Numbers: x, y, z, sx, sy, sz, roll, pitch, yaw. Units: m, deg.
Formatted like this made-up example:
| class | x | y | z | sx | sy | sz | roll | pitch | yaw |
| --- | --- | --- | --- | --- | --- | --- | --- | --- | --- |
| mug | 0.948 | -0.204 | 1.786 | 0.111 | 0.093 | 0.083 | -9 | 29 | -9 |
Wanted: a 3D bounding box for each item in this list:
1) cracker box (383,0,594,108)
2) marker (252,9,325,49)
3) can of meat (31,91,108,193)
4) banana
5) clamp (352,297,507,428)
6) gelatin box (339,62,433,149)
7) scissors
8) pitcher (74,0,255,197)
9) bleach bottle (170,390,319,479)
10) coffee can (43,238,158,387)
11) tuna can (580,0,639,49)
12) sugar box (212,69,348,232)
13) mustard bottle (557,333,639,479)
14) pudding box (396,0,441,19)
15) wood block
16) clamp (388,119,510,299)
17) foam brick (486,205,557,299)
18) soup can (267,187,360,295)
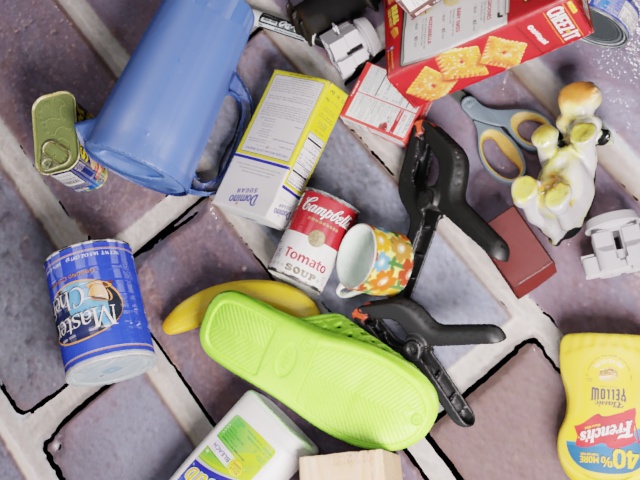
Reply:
| class | x | y | z | sx | sy | sz | roll | pitch | yaw |
| --- | --- | --- | --- | --- | --- | --- | --- | --- | --- |
| cracker box | 0.175 | -0.256 | 1.152 | 0.214 | 0.072 | 0.164 | -20 | 52 | 27 |
| marker | -0.031 | -0.252 | 1.283 | 0.121 | 0.020 | 0.020 | 22 | 81 | 20 |
| can of meat | -0.299 | -0.115 | 1.282 | 0.057 | 0.084 | 0.102 | -13 | 72 | 11 |
| banana | -0.083 | 0.078 | 1.194 | 0.198 | 0.037 | 0.069 | 3 | 75 | 16 |
| clamp | 0.113 | 0.103 | 1.111 | 0.172 | 0.039 | 0.120 | 36 | 116 | 20 |
| gelatin box | 0.078 | -0.154 | 1.220 | 0.089 | 0.030 | 0.073 | 24 | 81 | 20 |
| scissors | 0.189 | -0.154 | 1.197 | 0.096 | 0.016 | 0.202 | -27 | 70 | 5 |
| pitcher | -0.160 | -0.177 | 1.249 | 0.145 | 0.149 | 0.243 | 15 | 75 | 34 |
| bleach bottle | -0.120 | 0.284 | 1.132 | 0.103 | 0.068 | 0.251 | 41 | 90 | 29 |
| coffee can | -0.248 | 0.083 | 1.203 | 0.103 | 0.102 | 0.140 | -20 | 70 | 9 |
| tuna can | 0.300 | -0.244 | 1.154 | 0.086 | 0.086 | 0.033 | 25 | 81 | 20 |
| sugar box | -0.046 | -0.104 | 1.220 | 0.093 | 0.048 | 0.176 | 19 | 82 | 41 |
| mustard bottle | 0.283 | 0.190 | 1.051 | 0.096 | 0.058 | 0.191 | 1 | 76 | 14 |
| pudding box | 0.114 | -0.302 | 1.149 | 0.090 | 0.039 | 0.113 | -32 | 46 | 18 |
| wood block | 0.039 | 0.319 | 1.064 | 0.090 | 0.090 | 0.206 | -9 | 73 | 14 |
| clamp | 0.132 | -0.039 | 1.139 | 0.165 | 0.036 | 0.210 | -22 | 59 | 45 |
| foam brick | 0.207 | 0.013 | 1.125 | 0.051 | 0.053 | 0.078 | -33 | 69 | 4 |
| soup can | -0.008 | 0.001 | 1.179 | 0.069 | 0.068 | 0.102 | 23 | 82 | 20 |
